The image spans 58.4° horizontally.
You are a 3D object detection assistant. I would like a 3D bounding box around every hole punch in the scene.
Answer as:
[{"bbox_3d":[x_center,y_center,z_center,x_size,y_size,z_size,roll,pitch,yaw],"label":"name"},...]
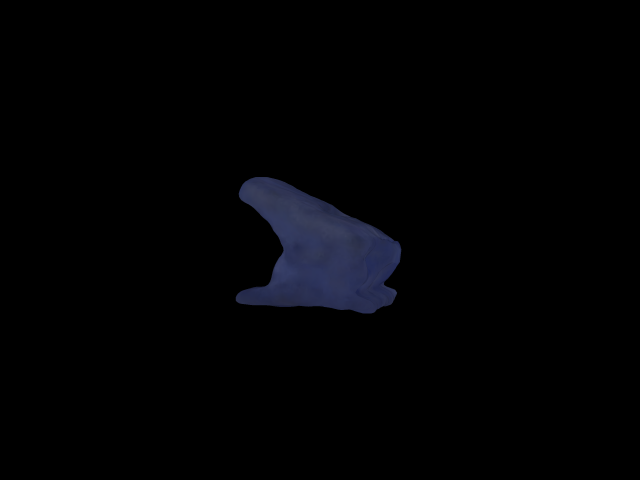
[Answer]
[{"bbox_3d":[0.004,0.001,0.400,0.101,0.091,0.109,0,0,17],"label":"hole punch"}]
